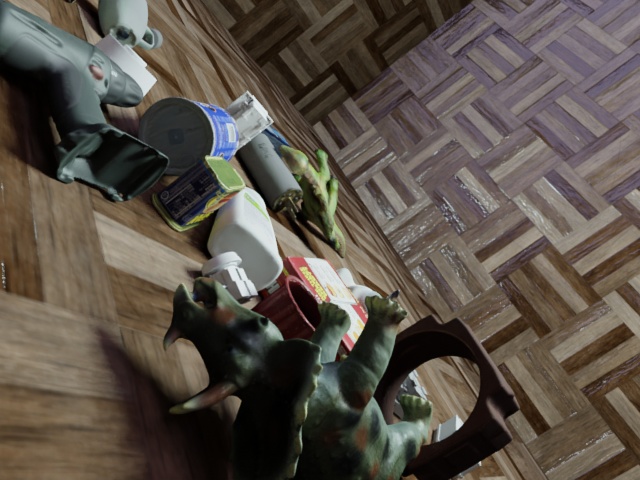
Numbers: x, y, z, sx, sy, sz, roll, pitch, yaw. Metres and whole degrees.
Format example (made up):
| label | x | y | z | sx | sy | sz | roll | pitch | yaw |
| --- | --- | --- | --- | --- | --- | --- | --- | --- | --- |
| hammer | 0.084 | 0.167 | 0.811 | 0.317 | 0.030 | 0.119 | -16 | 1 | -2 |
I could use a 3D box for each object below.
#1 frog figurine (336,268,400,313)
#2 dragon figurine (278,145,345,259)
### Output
| label | x | y | z | sx | sy | sz | roll | pitch | yaw |
| --- | --- | --- | --- | --- | --- | --- | --- | --- | --- |
| frog figurine | 0.054 | 0.119 | 0.957 | 0.160 | 0.124 | 0.136 | 19 | -10 | 9 |
| dragon figurine | 0.004 | -0.062 | 1.227 | 0.122 | 0.403 | 0.248 | -22 | 28 | 9 |
